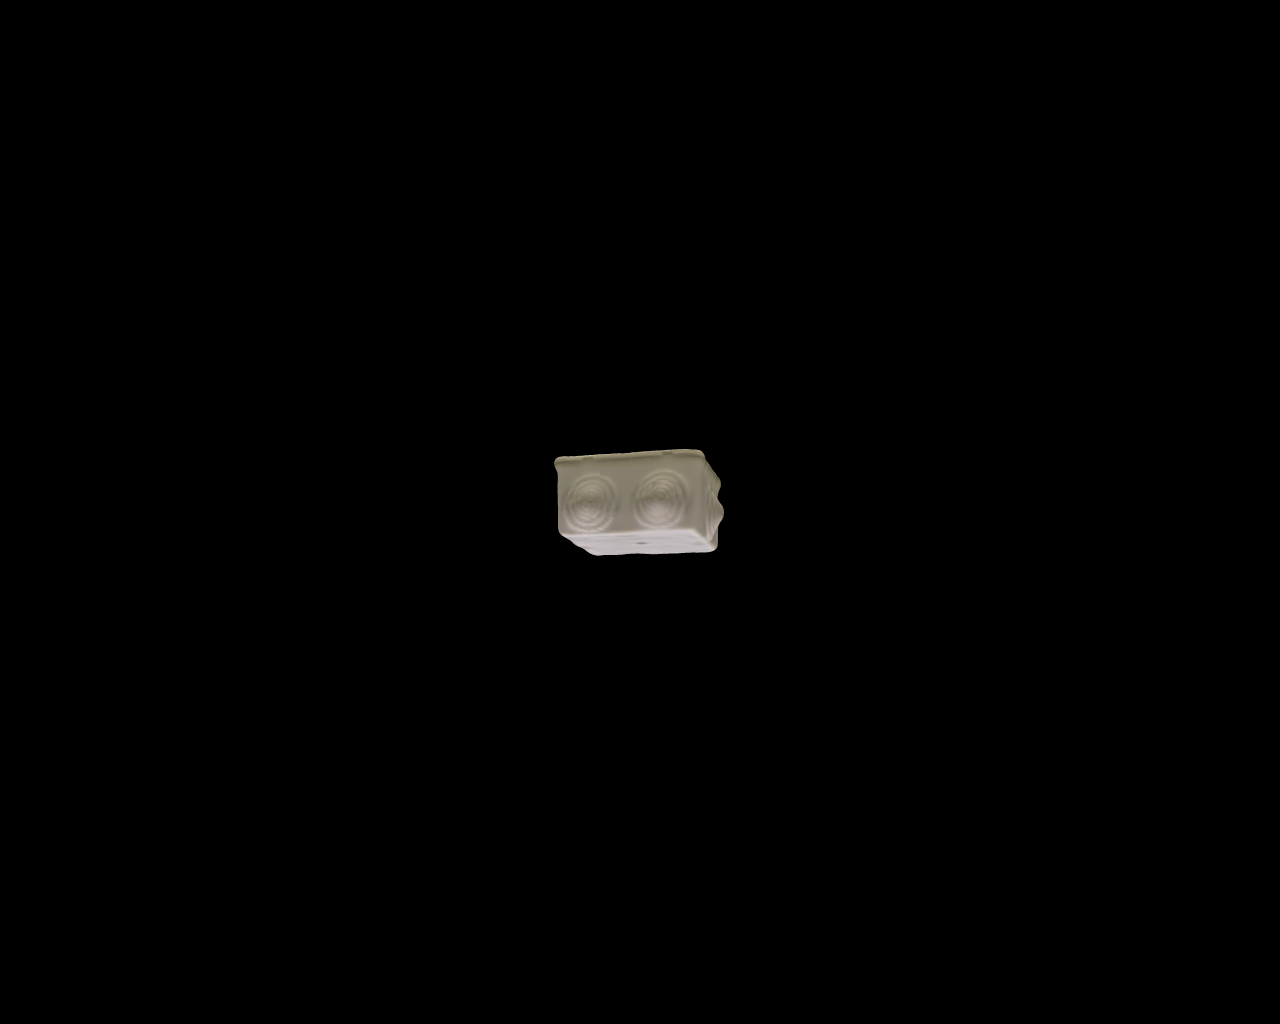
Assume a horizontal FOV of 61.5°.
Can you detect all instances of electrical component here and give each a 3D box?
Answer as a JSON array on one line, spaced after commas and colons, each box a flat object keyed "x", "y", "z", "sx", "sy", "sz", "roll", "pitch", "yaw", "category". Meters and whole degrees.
[{"x": 0.001, "y": -0.003, "z": 0.650, "sx": 0.100, "sy": 0.048, "sz": 0.099, "roll": -2, "pitch": -11, "yaw": 12, "category": "electrical component"}]
